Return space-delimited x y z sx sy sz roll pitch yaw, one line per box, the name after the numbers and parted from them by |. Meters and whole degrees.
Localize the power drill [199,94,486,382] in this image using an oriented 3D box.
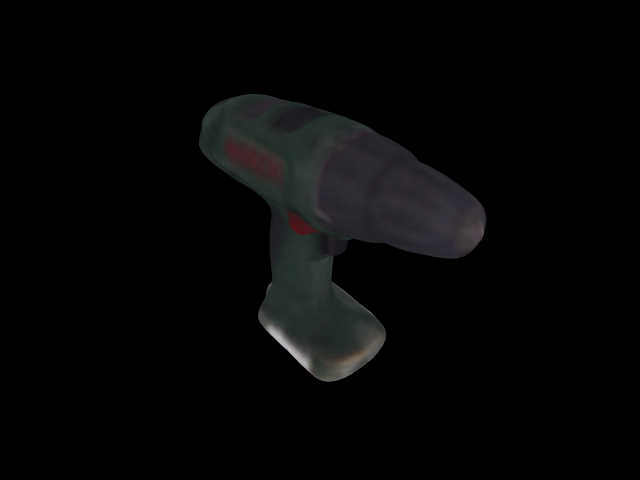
0.004 0.001 0.400 0.076 0.208 0.228 -33 54 -29 | power drill
